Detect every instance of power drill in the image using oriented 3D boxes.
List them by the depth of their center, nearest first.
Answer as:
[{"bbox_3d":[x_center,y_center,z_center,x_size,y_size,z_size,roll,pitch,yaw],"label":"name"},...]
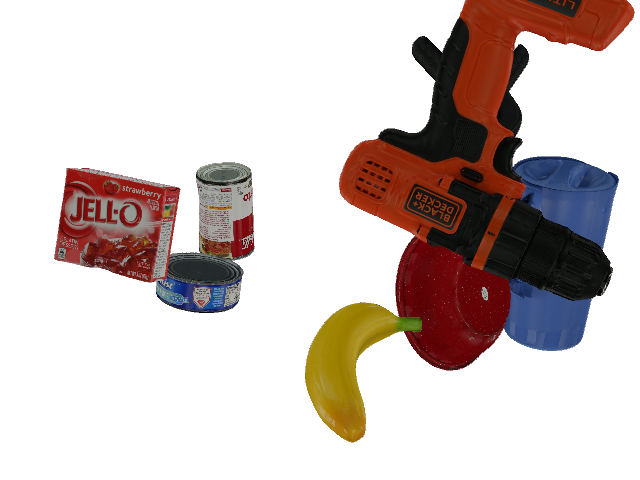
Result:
[{"bbox_3d":[0.125,-0.072,0.675,0.184,0.188,0.057,25,7,9],"label":"power drill"}]

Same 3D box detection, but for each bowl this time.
[{"bbox_3d":[0.157,0.060,1.159,0.161,0.162,0.055,0,-7,-41],"label":"bowl"}]

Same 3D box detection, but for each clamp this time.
[{"bbox_3d":[0.145,-0.144,1.050,0.120,0.171,0.039,6,-44,5],"label":"clamp"}]

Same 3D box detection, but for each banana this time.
[{"bbox_3d":[0.024,0.088,0.809,0.070,0.037,0.197,7,23,17],"label":"banana"}]

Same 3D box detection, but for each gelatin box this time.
[{"bbox_3d":[-0.157,-0.013,0.817,0.089,0.073,0.030,13,8,19],"label":"gelatin box"}]

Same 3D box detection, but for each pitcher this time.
[{"bbox_3d":[0.299,0.021,1.401,0.149,0.243,0.145,5,23,5],"label":"pitcher"}]

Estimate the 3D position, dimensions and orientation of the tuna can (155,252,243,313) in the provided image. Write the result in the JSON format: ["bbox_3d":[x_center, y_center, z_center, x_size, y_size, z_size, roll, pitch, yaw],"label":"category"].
[{"bbox_3d":[-0.122,0.042,1.068,0.086,0.034,0.086,8,17,-3],"label":"tuna can"}]

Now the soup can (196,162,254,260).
[{"bbox_3d":[-0.115,-0.036,1.281,0.068,0.102,0.068,0,26,0],"label":"soup can"}]
